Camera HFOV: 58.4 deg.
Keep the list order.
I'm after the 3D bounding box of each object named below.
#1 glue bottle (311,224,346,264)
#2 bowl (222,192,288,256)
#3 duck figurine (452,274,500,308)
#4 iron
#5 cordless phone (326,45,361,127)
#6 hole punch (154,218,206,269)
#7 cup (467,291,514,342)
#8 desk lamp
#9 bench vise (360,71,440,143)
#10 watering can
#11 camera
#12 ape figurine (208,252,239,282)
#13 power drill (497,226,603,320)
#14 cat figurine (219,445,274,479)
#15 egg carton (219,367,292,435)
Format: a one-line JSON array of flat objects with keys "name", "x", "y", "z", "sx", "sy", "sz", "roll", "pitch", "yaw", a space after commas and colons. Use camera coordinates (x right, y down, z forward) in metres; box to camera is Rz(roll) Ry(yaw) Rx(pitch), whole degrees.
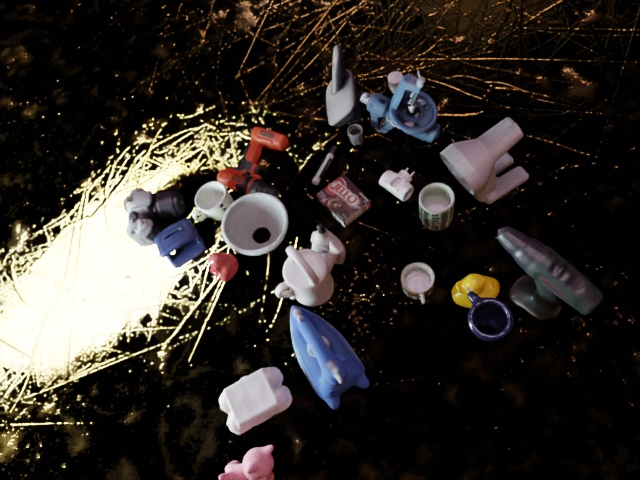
[{"name": "glue bottle", "x": 0.012, "y": 0.005, "z": 1.310, "sx": 0.078, "sy": 0.173, "sz": 0.037, "roll": 7, "pitch": 67, "yaw": 13}, {"name": "bowl", "x": -0.152, "y": -0.028, "z": 1.409, "sx": 0.167, "sy": 0.075, "sz": 0.167, "roll": -4, "pitch": 65, "yaw": 8}, {"name": "duck figurine", "x": 0.343, "y": 0.102, "z": 1.255, "sx": 0.104, "sy": 0.086, "sz": 0.077, "roll": -10, "pitch": 64, "yaw": 5}, {"name": "iron", "x": -0.007, "y": 0.224, "z": 1.228, "sx": 0.119, "sy": 0.142, "sz": 0.257, "roll": -34, "pitch": 64, "yaw": -6}, {"name": "cordless phone", "x": 0.051, "y": -0.398, "z": 1.485, "sx": 0.094, "sy": 0.185, "sz": 0.147, "roll": -10, "pitch": 64, "yaw": 6}, {"name": "hole punch", "x": -0.355, "y": 0.000, "z": 1.422, "sx": 0.109, "sy": 0.091, "sz": 0.101, "roll": -34, "pitch": 64, "yaw": -6}, {"name": "cup", "x": 0.349, "y": 0.169, "z": 1.218, "sx": 0.092, "sy": 0.095, "sz": 0.117, "roll": -32, "pitch": 64, "yaw": -5}, {"name": "desk lamp", "x": 0.378, "y": -0.176, "z": 1.308, "sx": 0.203, "sy": 0.214, "sz": 0.117, "roll": -33, "pitch": 64, "yaw": -6}, {"name": "bench vise", "x": 0.193, "y": -0.329, "z": 1.408, "sx": 0.207, "sy": 0.220, "sz": 0.121, "roll": 5, "pitch": 66, "yaw": 12}, {"name": "watering can", "x": -0.026, "y": 0.065, "z": 1.276, "sx": 0.100, "sy": 0.194, "sz": 0.173, "roll": 28, "pitch": 73, "yaw": 21}, {"name": "camera", "x": -0.421, "y": -0.074, "z": 1.463, "sx": 0.136, "sy": 0.101, "sz": 0.143, "roll": -11, "pitch": 64, "yaw": 5}, {"name": "ape figurine", "x": -0.239, "y": 0.057, "z": 1.375, "sx": 0.076, "sy": 0.092, "sz": 0.077, "roll": -18, "pitch": 63, "yaw": 1}, {"name": "power drill", "x": 0.453, "y": 0.081, "z": 1.177, "sx": 0.229, "sy": 0.209, "sz": 0.076, "roll": 36, "pitch": 76, "yaw": 23}, {"name": "cat figurine", "x": -0.142, "y": 0.461, "z": 1.154, "sx": 0.128, "sy": 0.118, "sz": 0.067, "roll": -20, "pitch": 63, "yaw": 0}, {"name": "egg carton", "x": -0.140, "y": 0.344, "z": 1.235, "sx": 0.150, "sy": 0.069, "sz": 0.107, "roll": -29, "pitch": 64, "yaw": -4}]
